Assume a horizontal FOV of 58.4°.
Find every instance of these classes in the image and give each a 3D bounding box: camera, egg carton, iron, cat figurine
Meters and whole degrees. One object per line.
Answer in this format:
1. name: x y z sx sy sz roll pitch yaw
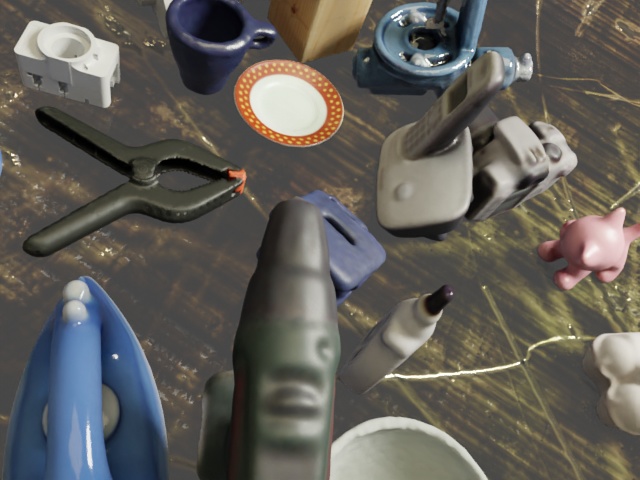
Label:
1. camera: 0.215 -0.113 0.683 0.143 0.100 0.136 -22 70 -27
2. egg carton: 0.354 0.149 0.601 0.150 0.069 0.107 1 62 -17
3. iron: -0.170 0.118 0.407 0.119 0.141 0.258 -4 63 -20
4. cat figurine: 0.311 0.004 0.639 0.128 0.117 0.067 -11 66 -23

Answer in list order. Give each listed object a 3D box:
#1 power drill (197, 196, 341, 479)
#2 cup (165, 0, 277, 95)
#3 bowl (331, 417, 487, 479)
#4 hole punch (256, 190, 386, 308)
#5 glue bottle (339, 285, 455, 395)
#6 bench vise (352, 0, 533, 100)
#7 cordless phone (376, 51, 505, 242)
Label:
1. power drill: -0.040 0.113 0.412 0.076 0.208 0.229 6 60 -14
2. cup: -0.112 -0.209 0.634 0.118 0.095 0.091 -3 63 -19
3. bowl: 0.056 0.232 0.456 0.168 0.074 0.167 8 60 -14
4. hole punch: 0.005 0.002 0.557 0.108 0.091 0.101 44 59 9
5. glue bottle: 0.070 0.079 0.487 0.037 0.173 0.078 40 58 7
6. bench vise: 0.161 -0.248 0.670 0.208 0.219 0.121 -6 64 -21
7. cordless phone: 0.130 -0.094 0.595 0.094 0.185 0.147 11 59 -11
